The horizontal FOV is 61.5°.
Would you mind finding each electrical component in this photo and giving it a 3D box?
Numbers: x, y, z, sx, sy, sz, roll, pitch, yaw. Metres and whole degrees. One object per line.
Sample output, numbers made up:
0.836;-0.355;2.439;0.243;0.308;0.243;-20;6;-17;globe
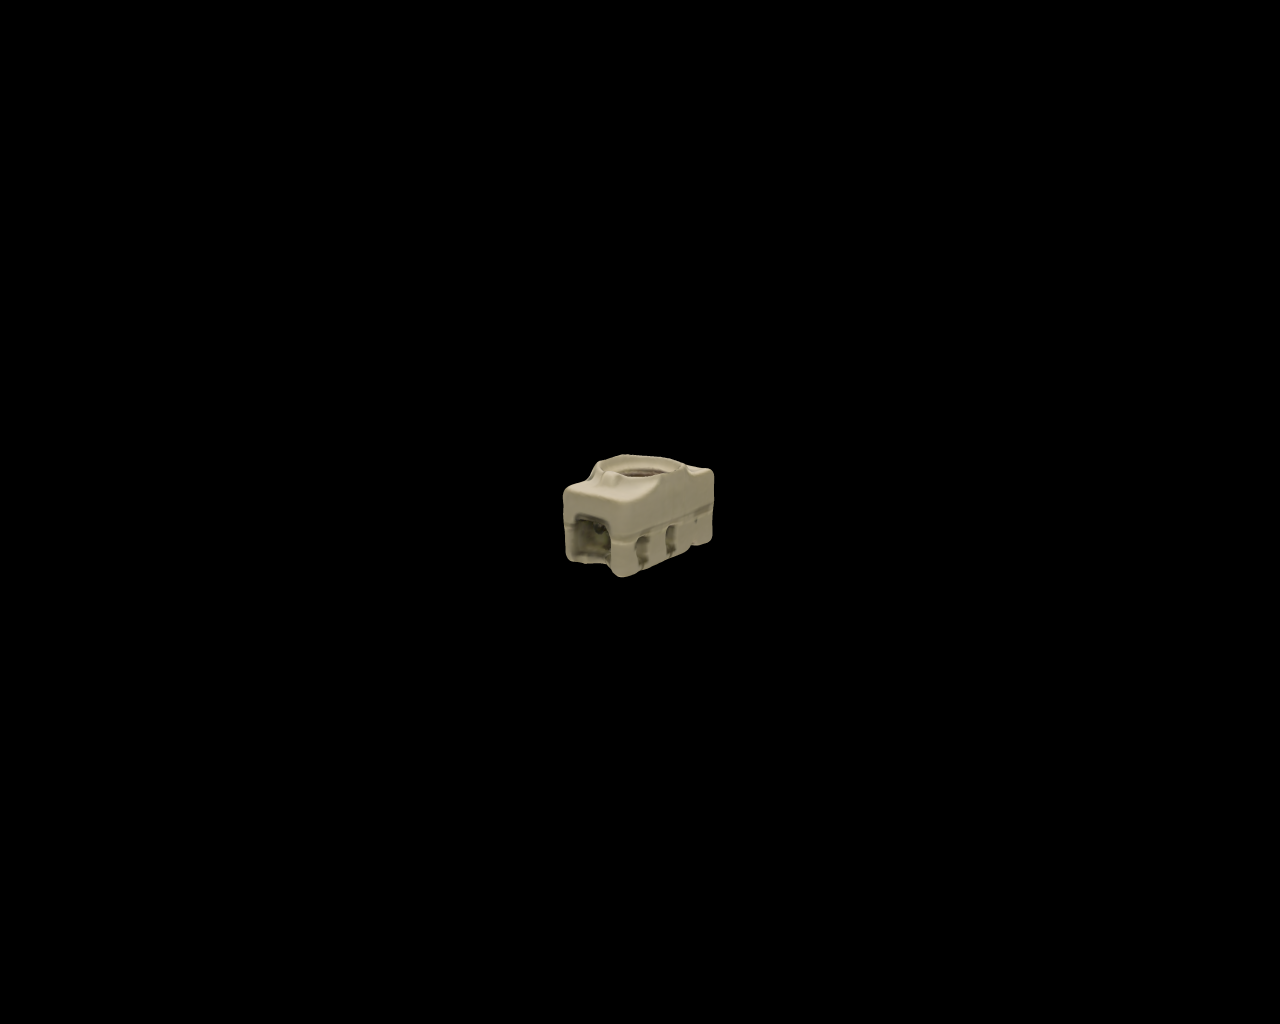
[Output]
0.001;-0.003;0.650;0.050;0.055;0.090;14;22;38;electrical component
